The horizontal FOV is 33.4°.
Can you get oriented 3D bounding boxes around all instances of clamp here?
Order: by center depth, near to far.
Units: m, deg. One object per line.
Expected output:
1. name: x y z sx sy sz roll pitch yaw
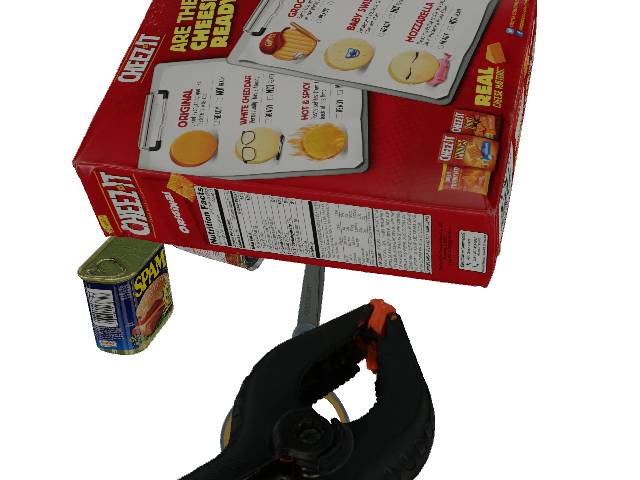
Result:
1. clamp: 0.003 0.090 0.395 0.120 0.039 0.171 27 50 19

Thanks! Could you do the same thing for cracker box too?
1. cracker box: 0.000 -0.067 0.578 0.214 0.164 0.072 7 -38 13

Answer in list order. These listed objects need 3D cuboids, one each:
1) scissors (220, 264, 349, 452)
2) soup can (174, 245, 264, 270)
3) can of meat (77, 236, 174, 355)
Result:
1. scissors: -0.028 0.079 0.734 0.096 0.202 0.016 -12 -32 1
2. soup can: -0.116 -0.011 1.240 0.102 0.068 0.068 16 6 21
3. can of meat: -0.181 0.048 1.014 0.057 0.084 0.102 3 27 16
